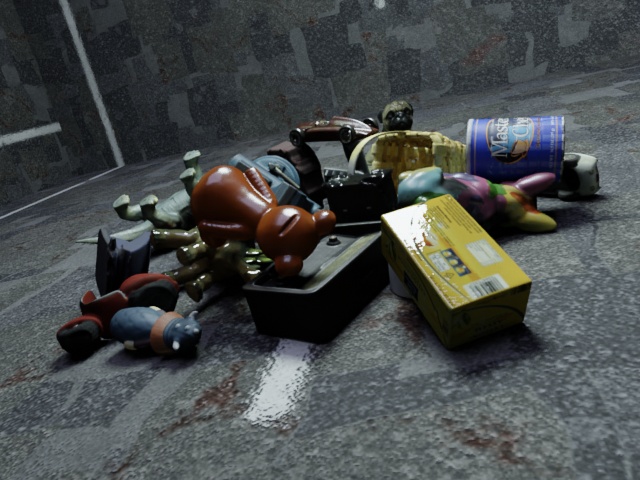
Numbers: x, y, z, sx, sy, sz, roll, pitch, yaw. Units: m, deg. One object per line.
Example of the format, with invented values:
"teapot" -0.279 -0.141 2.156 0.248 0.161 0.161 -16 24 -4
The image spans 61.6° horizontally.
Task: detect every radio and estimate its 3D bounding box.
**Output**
"radio" 0.010 0.047 0.740 0.131 0.073 0.229 -1 22 36

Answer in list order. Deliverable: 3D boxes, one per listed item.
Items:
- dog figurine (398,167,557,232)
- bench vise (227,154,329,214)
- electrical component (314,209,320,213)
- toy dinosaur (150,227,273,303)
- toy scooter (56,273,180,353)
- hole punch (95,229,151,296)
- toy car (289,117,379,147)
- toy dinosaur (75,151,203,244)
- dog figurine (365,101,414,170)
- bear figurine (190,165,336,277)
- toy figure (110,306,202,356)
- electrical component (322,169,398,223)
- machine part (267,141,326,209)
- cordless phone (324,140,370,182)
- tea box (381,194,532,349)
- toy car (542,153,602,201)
"dog figurine" 0.237 -0.055 0.804 0.219 0.108 0.191 -3 -4 20
"bench vise" -0.063 -0.085 1.033 0.224 0.128 0.240 22 4 11
"electrical component" -0.002 -0.003 0.917 0.063 0.094 0.021 22 -2 3
"toy dinosaur" -0.188 0.017 0.949 0.198 0.105 0.472 -14 17 -29
"toy scooter" -0.310 0.101 0.824 0.184 0.075 0.135 -26 20 -21
"hole punch" -0.333 0.047 0.923 0.092 0.142 0.116 6 21 -29
"toy car" 0.026 -0.220 1.078 0.202 0.053 0.089 7 23 44
"toy dinosaur" -0.313 -0.056 1.199 0.405 0.192 0.131 -32 36 -7
"dog figurine" 0.145 -0.219 1.256 0.172 0.190 0.121 -11 18 15
"bear figurine" -0.078 -0.022 0.738 0.196 0.131 0.120 29 73 15
"toy figure" -0.212 0.120 0.714 0.155 0.064 0.057 3 -14 31
"electrical component" 0.074 -0.041 0.861 0.115 0.134 0.058 -6 20 32
"machine part" -0.057 -0.135 1.193 0.056 0.179 0.180 -28 22 -28
"cordless phone" 0.055 -0.175 1.201 0.089 0.184 0.147 -26 21 -21
"tea box" 0.146 0.029 0.611 0.098 0.068 0.170 -16 41 -10
"toy car" 0.391 -0.115 0.945 0.056 0.073 0.202 -27 22 -26
